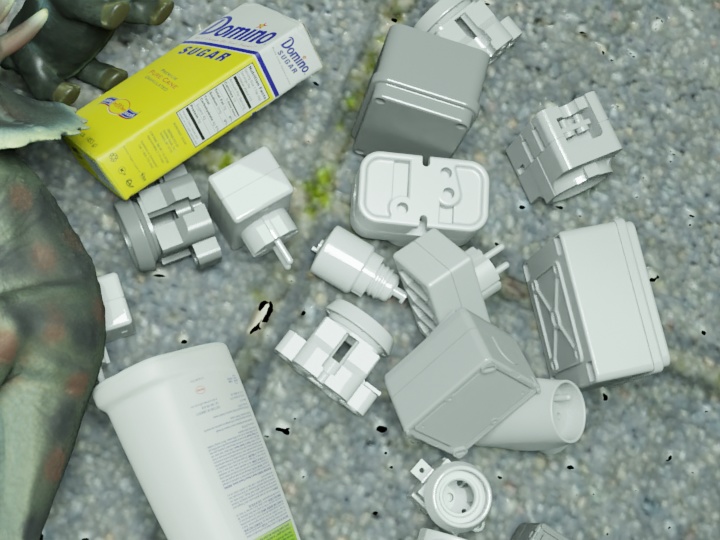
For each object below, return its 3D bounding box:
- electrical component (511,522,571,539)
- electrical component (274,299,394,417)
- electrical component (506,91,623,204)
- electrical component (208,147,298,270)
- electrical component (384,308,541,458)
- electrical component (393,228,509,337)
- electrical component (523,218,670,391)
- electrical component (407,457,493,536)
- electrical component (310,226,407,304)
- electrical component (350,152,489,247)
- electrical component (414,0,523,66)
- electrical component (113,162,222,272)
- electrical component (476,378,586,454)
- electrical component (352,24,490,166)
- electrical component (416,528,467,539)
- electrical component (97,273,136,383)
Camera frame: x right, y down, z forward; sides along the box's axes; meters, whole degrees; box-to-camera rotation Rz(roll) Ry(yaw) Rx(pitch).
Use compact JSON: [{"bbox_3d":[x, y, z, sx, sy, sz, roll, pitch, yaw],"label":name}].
[{"bbox_3d":[0.142,0.227,0.750,0.096,0.061,0.061,33,75,0],"label":"electrical component"},{"bbox_3d":[-0.013,0.058,0.768,0.078,0.058,0.057,37,78,1],"label":"electrical component"},{"bbox_3d":[0.153,-0.086,0.808,0.050,0.089,0.055,-22,81,-12],"label":"electrical component"},{"bbox_3d":[-0.069,-0.034,0.767,0.047,0.083,0.075,-31,84,-13],"label":"electrical component"},{"bbox_3d":[0.064,0.080,0.744,0.096,0.062,0.061,-43,42,19],"label":"electrical component"},{"bbox_3d":[0.076,0.009,0.774,0.076,0.083,0.047,-33,43,-13],"label":"electrical component"},{"bbox_3d":[0.167,0.030,0.774,0.056,0.108,0.108,-11,79,-8],"label":"electrical component"},{"bbox_3d":[0.066,0.160,0.757,0.066,0.055,0.048,43,75,3],"label":"electrical component"},{"bbox_3d":[0.000,0.000,0.792,0.078,0.040,0.040,31,75,0],"label":"electrical component"},{"bbox_3d":[0.042,-0.050,0.799,0.095,0.059,0.053,5,76,-7],"label":"electrical component"},{"bbox_3d":[0.078,-0.180,0.836,0.078,0.058,0.057,-39,88,-14],"label":"electrical component"},{"bbox_3d":[-0.141,-0.033,0.770,0.057,0.058,0.078,-22,81,-15],"label":"electrical component"},{"bbox_3d":[0.128,0.109,0.773,0.079,0.077,0.043,31,61,-39],"label":"electrical component"},{"bbox_3d":[0.042,-0.120,0.788,0.078,0.113,0.057,17,73,-4],"label":"electrical component"},{"bbox_3d":[0.060,0.211,0.724,0.054,0.095,0.059,19,75,-4],"label":"electrical component"},{"bbox_3d":[-0.197,0.053,0.747,0.083,0.047,0.075,-18,81,-12],"label":"electrical component"}]
